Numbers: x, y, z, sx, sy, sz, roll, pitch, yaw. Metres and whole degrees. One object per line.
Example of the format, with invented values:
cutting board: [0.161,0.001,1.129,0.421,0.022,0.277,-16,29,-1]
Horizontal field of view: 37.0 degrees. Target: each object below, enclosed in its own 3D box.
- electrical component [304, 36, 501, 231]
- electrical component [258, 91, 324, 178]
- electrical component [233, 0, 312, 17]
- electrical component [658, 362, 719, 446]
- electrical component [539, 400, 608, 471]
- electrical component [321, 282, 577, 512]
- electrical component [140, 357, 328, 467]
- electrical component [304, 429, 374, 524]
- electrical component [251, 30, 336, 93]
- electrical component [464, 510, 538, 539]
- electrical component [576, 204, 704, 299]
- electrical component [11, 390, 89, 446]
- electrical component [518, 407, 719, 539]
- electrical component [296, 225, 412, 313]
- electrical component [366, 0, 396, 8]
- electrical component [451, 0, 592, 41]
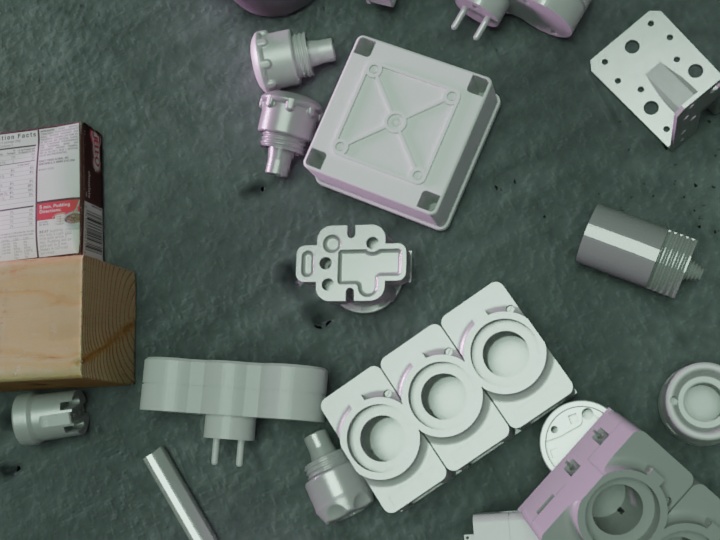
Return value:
electrical component: [0.031,-0.099,0.781,0.109,0.056,0.108,22,86,16]
electrical component: [-0.056,-0.101,0.809,0.048,0.048,0.062,13,90,15]
electrical component: [-0.071,-0.246,0.828,0.099,0.064,0.099,-2,80,13]
electrical component: [0.225,0.087,0.706,0.055,0.047,0.055,-2,79,13]
electrical component: [0.149,0.116,0.718,0.055,0.047,0.055,-2,79,13]
electrical component: [0.061,0.088,0.737,0.150,0.062,0.089,-35,74,5]
electrical component: [-0.093,0.104,0.775,0.138,0.052,0.073,2,81,14]
electrical component: [-0.019,0.143,0.755,0.043,0.043,0.062,-28,74,7]
electrical component: [-0.050,-0.162,0.819,0.062,0.048,0.048,-11,78,4]
electrical component: [0.100,0.206,0.712,0.056,0.050,0.089,-6,78,12]
electrical component: [0.194,-0.011,0.733,0.081,0.043,0.043,22,86,16]
electrical component: [-0.234,0.111,0.815,0.046,0.040,0.040,-8,78,6]
electrical component: [0.187,0.171,0.662,0.150,0.061,0.089,41,91,-8]
electrical component: [0.000,0.000,0.770,0.078,0.057,0.058,-1,80,13]
electrical component: [0.008,-0.244,0.813,0.057,0.058,0.078,17,85,13]
electrical component: [0.095,-0.203,0.787,0.138,0.052,0.073,30,88,17]
